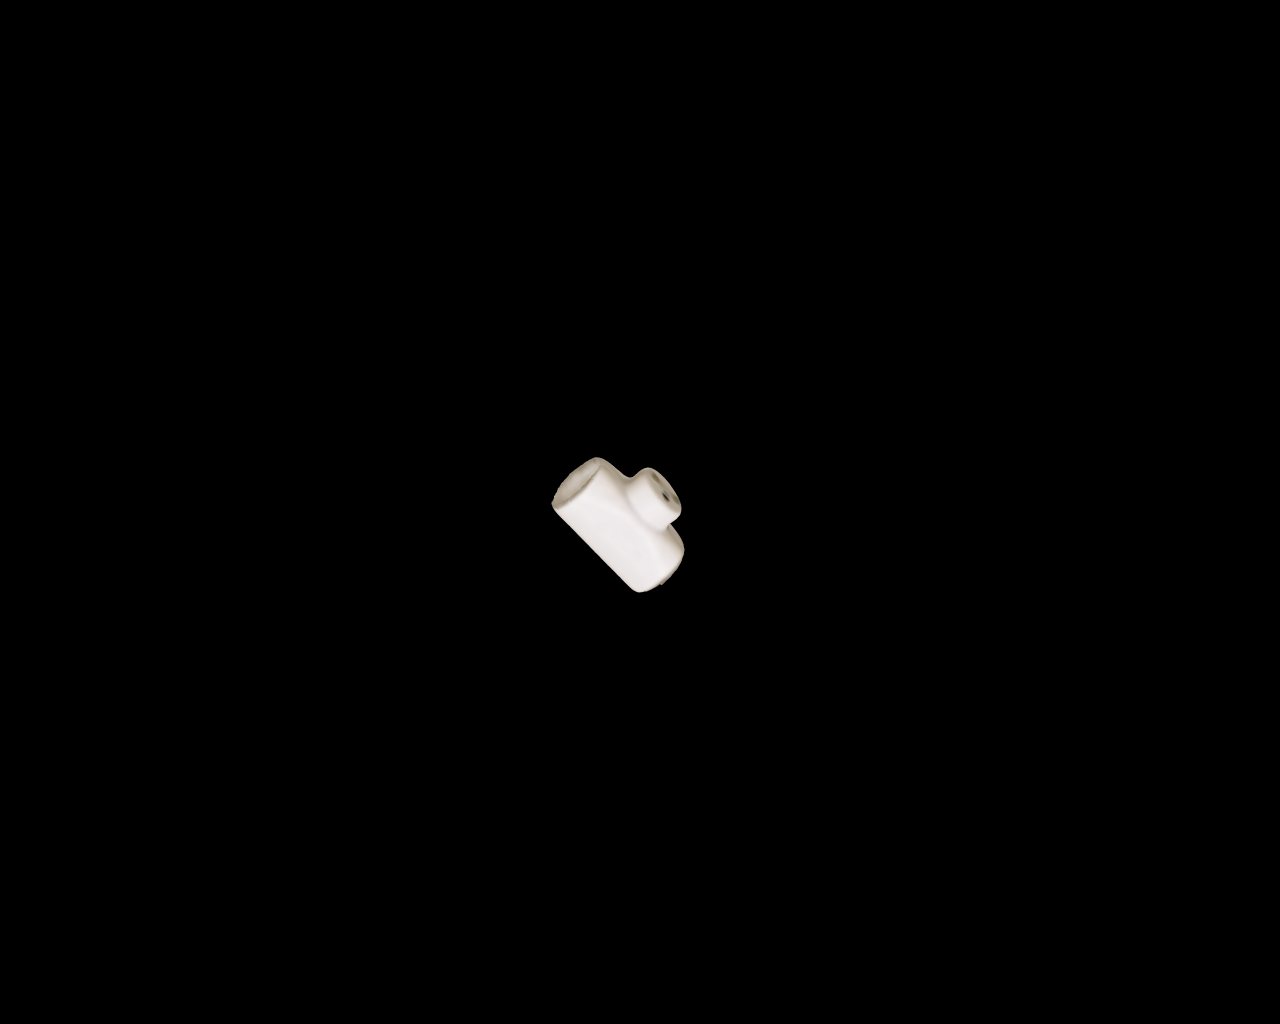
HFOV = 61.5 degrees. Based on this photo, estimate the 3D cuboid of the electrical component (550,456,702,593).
[{"bbox_3d":[0.001,-0.003,0.650,0.079,0.077,0.044,-38,20,16],"label":"electrical component"}]
